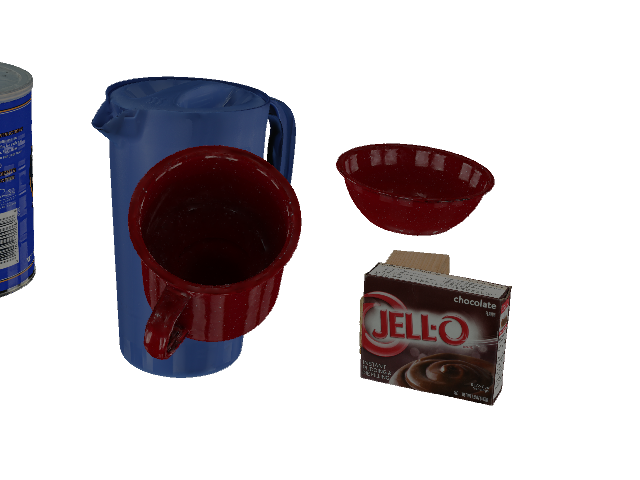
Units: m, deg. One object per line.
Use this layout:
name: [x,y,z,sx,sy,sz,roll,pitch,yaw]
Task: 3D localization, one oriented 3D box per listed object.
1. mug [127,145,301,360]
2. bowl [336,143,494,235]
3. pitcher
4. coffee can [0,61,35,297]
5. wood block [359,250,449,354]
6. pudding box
mug: [-0.065,0.016,0.600,0.093,0.117,0.081,22,-29,5]
bowl: [0.094,-0.048,1.092,0.162,0.055,0.162,4,24,-2]
pitcher: [-0.106,-0.014,0.909,0.149,0.243,0.145,6,20,4]
coffee can: [-0.244,-0.042,0.715,0.103,0.140,0.103,4,22,-2]
wood block: [0.126,0.091,1.556,0.091,0.090,0.205,6,20,15]
pudding box: [0.089,0.071,0.834,0.114,0.090,0.039,9,22,20]
